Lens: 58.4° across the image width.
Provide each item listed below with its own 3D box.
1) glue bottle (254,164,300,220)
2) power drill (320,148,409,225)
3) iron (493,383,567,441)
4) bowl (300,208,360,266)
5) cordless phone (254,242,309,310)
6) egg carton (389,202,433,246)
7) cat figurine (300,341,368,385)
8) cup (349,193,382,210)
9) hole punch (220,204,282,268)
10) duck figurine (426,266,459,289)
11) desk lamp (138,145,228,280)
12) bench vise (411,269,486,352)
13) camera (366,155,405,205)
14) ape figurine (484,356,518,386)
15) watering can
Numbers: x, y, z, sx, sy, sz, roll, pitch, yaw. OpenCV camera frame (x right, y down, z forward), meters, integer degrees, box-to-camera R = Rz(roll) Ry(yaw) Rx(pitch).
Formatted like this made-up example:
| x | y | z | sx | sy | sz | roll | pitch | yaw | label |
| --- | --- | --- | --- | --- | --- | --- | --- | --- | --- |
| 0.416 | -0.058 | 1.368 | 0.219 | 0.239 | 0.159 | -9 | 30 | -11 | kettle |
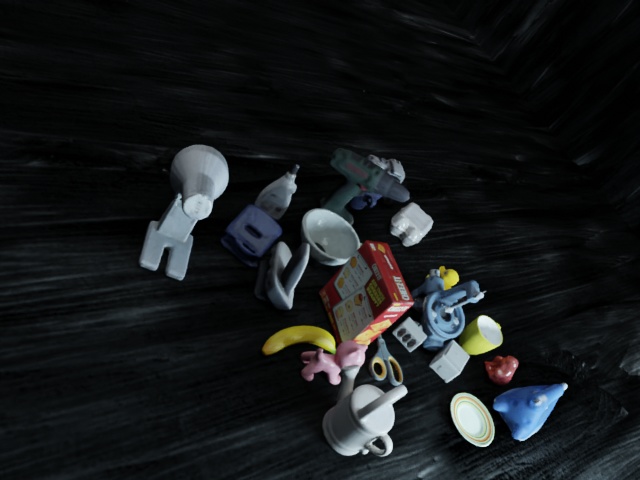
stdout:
| x | y | z | sx | sy | sz | roll | pitch | yaw | label |
| --- | --- | --- | --- | --- | --- | --- | --- | --- | --- |
| -0.094 | -0.124 | 1.402 | 0.078 | 0.173 | 0.037 | 28 | 40 | -15 | glue bottle |
| 0.100 | -0.129 | 1.536 | 0.229 | 0.208 | 0.076 | 41 | 38 | 1 | power drill |
| 0.556 | 0.405 | 1.448 | 0.259 | 0.141 | 0.118 | -9 | 59 | -43 | iron |
| 0.013 | 0.005 | 1.444 | 0.168 | 0.074 | 0.167 | 22 | 42 | -21 | bowl |
| -0.062 | 0.051 | 1.251 | 0.094 | 0.184 | 0.147 | 21 | 42 | -22 | cordless phone |
| 0.272 | -0.048 | 1.709 | 0.107 | 0.069 | 0.151 | 44 | 39 | 4 | egg carton |
| 0.037 | 0.246 | 1.198 | 0.128 | 0.117 | 0.067 | 14 | 45 | -29 | cat figurine |
| 0.126 | -0.121 | 1.640 | 0.092 | 0.094 | 0.117 | 16 | 45 | -27 | cup |
| -0.155 | -0.010 | 1.309 | 0.108 | 0.091 | 0.101 | 39 | 39 | -1 | hole punch |
| 0.352 | 0.122 | 1.598 | 0.078 | 0.086 | 0.104 | -11 | 61 | -44 | duck figurine |
| -0.270 | -0.063 | 1.169 | 0.118 | 0.213 | 0.203 | 21 | 42 | -22 | desk lamp |
| 0.309 | 0.145 | 1.434 | 0.122 | 0.219 | 0.207 | 5 | 50 | -36 | bench vise |
| 0.201 | -0.185 | 1.758 | 0.143 | 0.100 | 0.136 | 19 | 43 | -24 | camera |
| 0.478 | 0.333 | 1.492 | 0.078 | 0.092 | 0.076 | -21 | 68 | -48 | ape figurine |
| 0.088 | 0.325 | 1.102 | 0.173 | 0.193 | 0.101 | 44 | 39 | 5 | watering can |
